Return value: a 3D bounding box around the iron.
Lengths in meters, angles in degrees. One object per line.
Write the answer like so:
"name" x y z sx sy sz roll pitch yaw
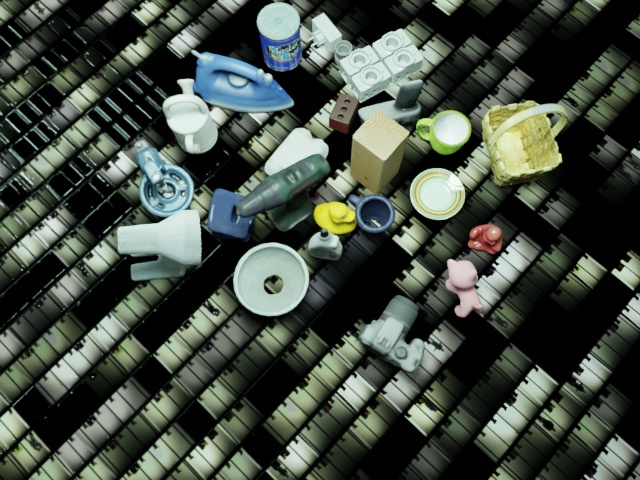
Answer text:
"iron" -0.191 -0.396 1.401 0.258 0.141 0.119 14 75 4

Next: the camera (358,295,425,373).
"camera" 0.174 0.199 1.250 0.143 0.101 0.137 31 77 9

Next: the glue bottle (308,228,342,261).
"glue bottle" 0.012 0.005 1.268 0.078 0.173 0.037 12 74 4

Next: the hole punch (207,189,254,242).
"hole punch" -0.203 -0.058 1.330 0.101 0.091 0.109 7 74 3

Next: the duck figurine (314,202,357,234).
"duck figurine" 0.037 -0.060 1.332 0.104 0.086 0.077 17 75 5

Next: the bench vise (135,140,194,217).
"bench vise" -0.375 -0.140 1.287 0.207 0.220 0.121 39 78 11

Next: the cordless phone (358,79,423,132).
"cordless phone" 0.169 -0.324 1.356 0.147 0.185 0.094 -16 74 -4

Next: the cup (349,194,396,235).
"cup" 0.113 -0.056 1.326 0.117 0.095 0.092 35 77 10

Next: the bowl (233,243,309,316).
"bowl" -0.107 0.095 1.294 0.167 0.075 0.167 0 74 0

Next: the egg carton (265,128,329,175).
"egg carton" -0.055 -0.194 1.380 0.107 0.069 0.150 35 77 10

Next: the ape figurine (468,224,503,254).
"ape figurine" 0.388 -0.007 1.312 0.076 0.092 0.077 -33 76 -8

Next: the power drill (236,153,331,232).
"power drill" -0.077 -0.095 1.279 0.230 0.208 0.075 -38 77 -10

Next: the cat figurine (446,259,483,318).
"cat figurine" 0.324 0.101 1.268 0.067 0.118 0.128 -20 75 -5

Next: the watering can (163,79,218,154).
"watering can" -0.311 -0.294 1.344 0.101 0.194 0.173 -27 75 -7

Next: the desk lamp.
"desk lamp" -0.340 0.016 1.246 0.203 0.213 0.118 -8 74 -2
